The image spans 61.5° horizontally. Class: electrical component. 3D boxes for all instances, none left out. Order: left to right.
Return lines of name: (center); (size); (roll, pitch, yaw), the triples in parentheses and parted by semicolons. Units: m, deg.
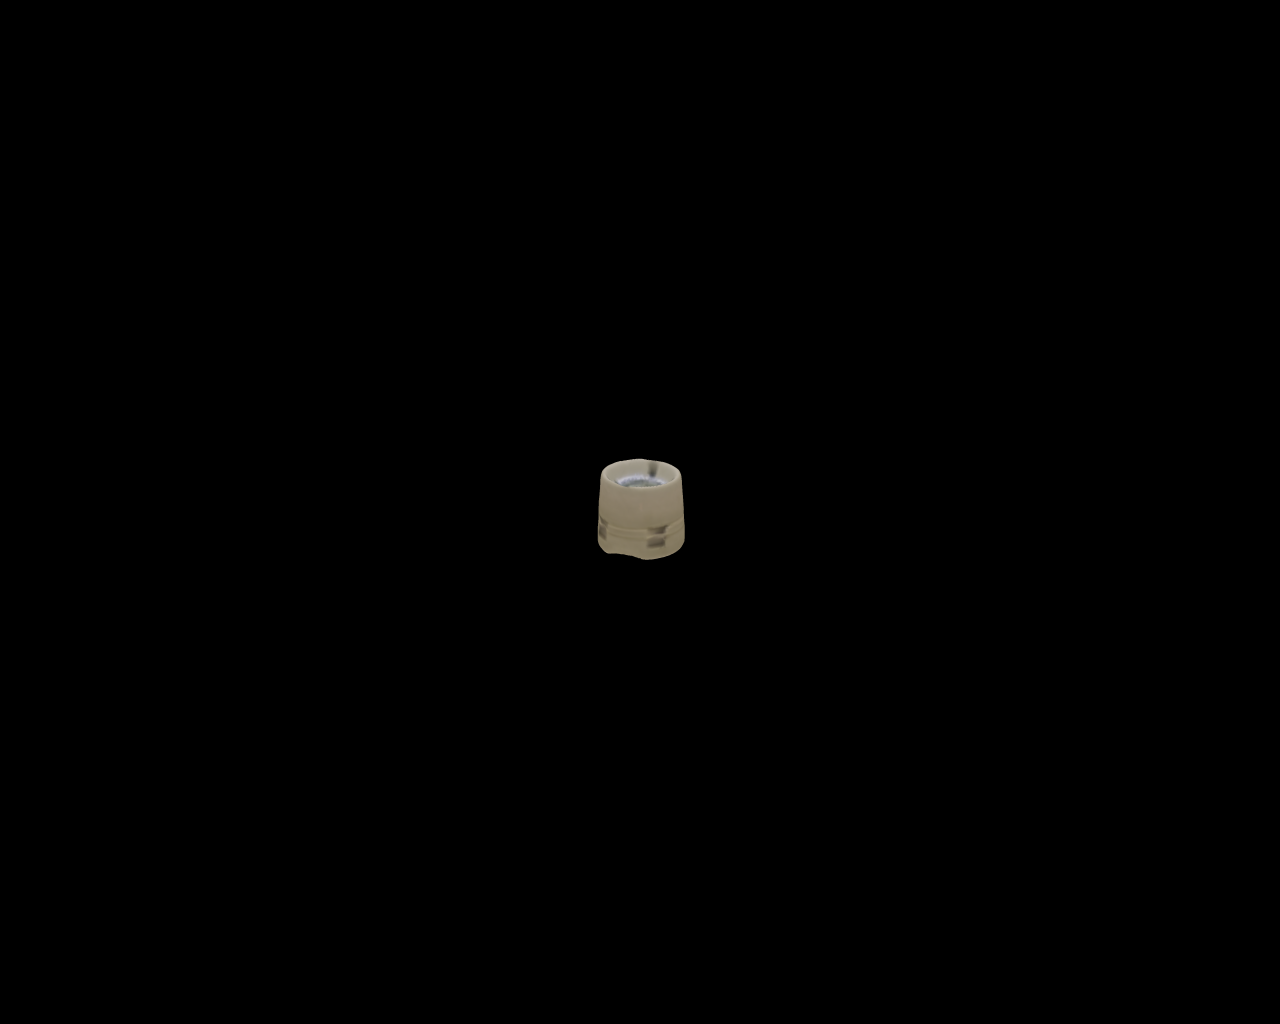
electrical component: (0.001, -0.003, 0.650); (0.055, 0.047, 0.055); (0, 24, 0)
